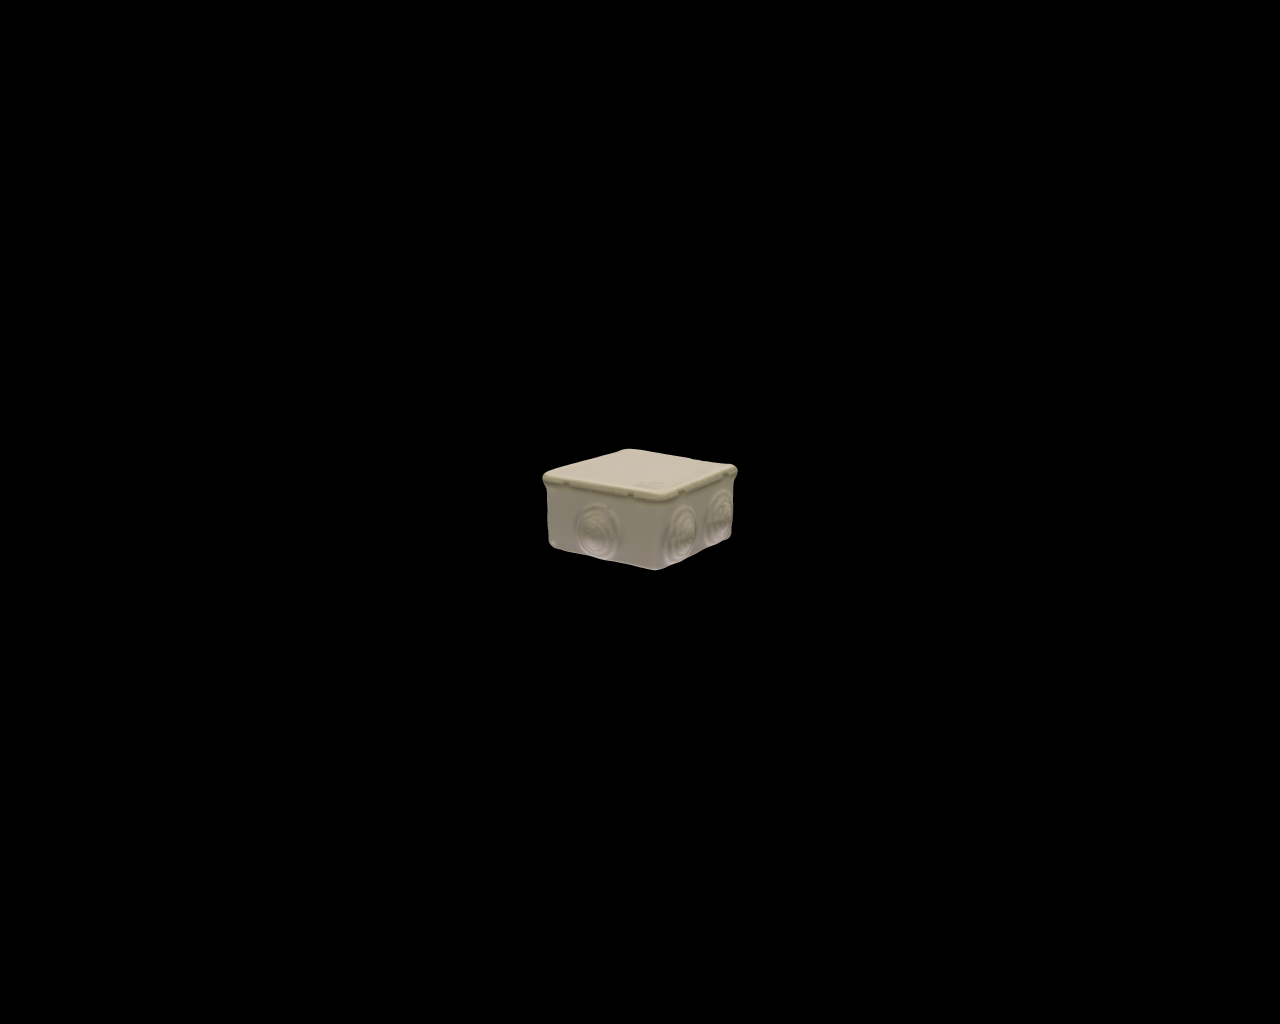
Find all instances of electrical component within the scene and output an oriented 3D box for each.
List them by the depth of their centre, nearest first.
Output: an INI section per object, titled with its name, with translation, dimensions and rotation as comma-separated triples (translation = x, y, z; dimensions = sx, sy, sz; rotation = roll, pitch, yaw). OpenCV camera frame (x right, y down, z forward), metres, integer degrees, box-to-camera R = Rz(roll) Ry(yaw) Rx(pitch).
[electrical component]
translation = 0.001, -0.003, 0.650
dimensions = 0.100, 0.048, 0.100
rotation = 11, 19, 34
